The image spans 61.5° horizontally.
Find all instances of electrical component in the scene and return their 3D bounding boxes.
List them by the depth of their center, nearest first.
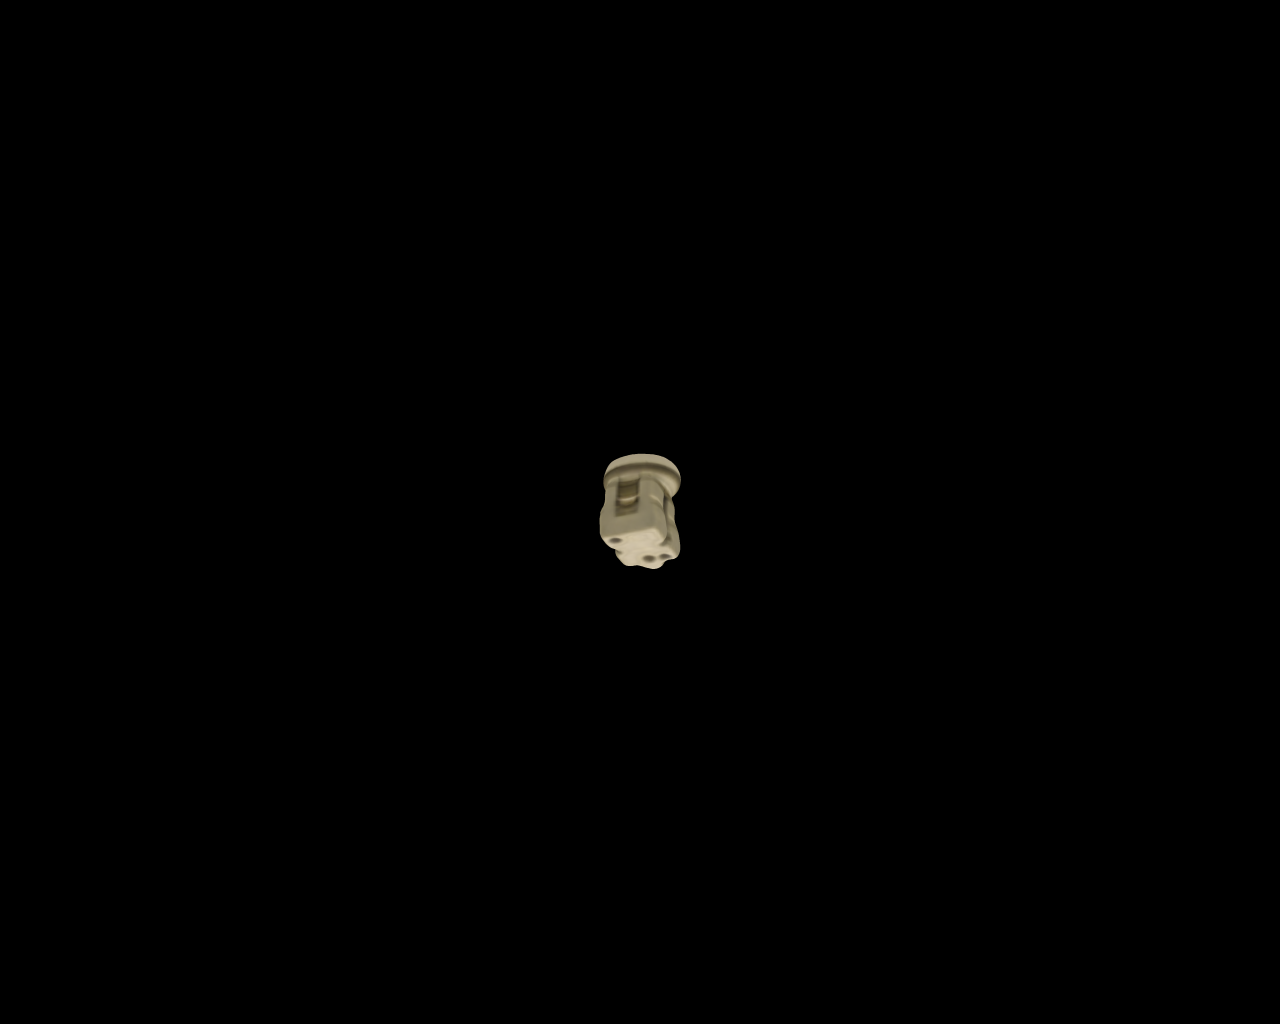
[{"bbox_3d":[0.001,-0.003,0.650,0.048,0.055,0.066,-9,-30,17],"label":"electrical component"}]
